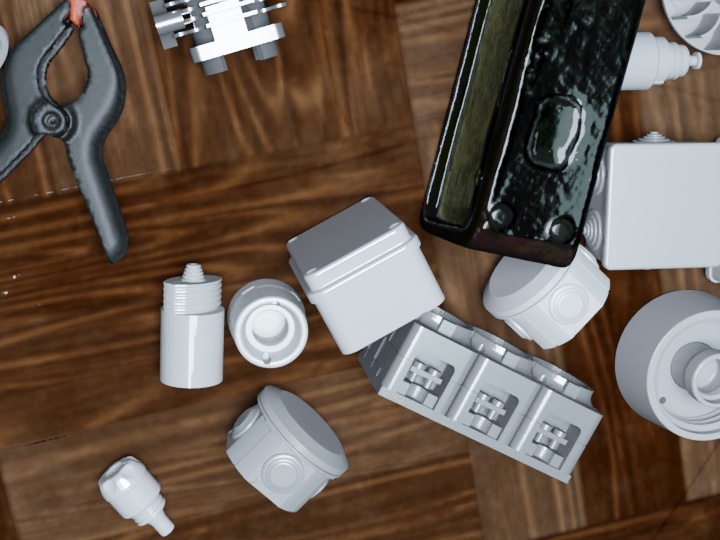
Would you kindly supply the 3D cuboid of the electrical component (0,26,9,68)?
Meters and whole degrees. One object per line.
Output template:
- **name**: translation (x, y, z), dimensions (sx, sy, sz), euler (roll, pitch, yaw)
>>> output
- **electrical component**: translation (-0.290, -0.121, 0.674), dimensions (0.074, 0.052, 0.138), euler (43, 95, 17)

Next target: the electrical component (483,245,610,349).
- **electrical component**: translation (0.130, 0.011, 0.755), dimensions (0.051, 0.080, 0.080), euler (42, 92, -19)

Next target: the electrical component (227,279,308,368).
- **electrical component**: translation (-0.063, 0.038, 0.744), dimensions (0.055, 0.047, 0.055), euler (-2, 101, -9)

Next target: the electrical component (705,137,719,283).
- **electrical component**: translation (0.316, -0.042, 0.785), dimensions (0.109, 0.056, 0.108), euler (-1, 101, -9)

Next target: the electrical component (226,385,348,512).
- **electrical component**: translation (-0.051, 0.123, 0.747), dimensions (0.080, 0.080, 0.051), euler (43, 97, -14)

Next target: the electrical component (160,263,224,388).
- **electrical component**: translation (-0.115, 0.036, 0.737), dimensions (0.043, 0.043, 0.081), euler (1, 101, -10)

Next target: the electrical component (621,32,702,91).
- **electrical component**: translation (0.201, -0.146, 0.754), dimensions (0.078, 0.040, 0.040), euler (-2, 101, -9)

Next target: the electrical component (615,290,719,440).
- **electrical component**: translation (0.251, 0.074, 0.796), dimensions (0.108, 0.060, 0.108), euler (-2, 102, -9)

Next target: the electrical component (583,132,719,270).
- **electrical component**: translation (0.210, -0.049, 0.771), dimensions (0.100, 0.048, 0.099), euler (-2, 102, -9)

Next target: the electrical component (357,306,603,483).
- **electrical component**: translation (0.084, 0.077, 0.754), dimensions (0.150, 0.089, 0.061), euler (27, 96, -13)

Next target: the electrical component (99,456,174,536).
- **electrical component**: translation (-0.155, 0.163, 0.761), dimensions (0.035, 0.035, 0.061), euler (-37, 107, -1)

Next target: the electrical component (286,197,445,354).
- **electrical component**: translation (0.000, 0.000, 0.713), dimensions (0.078, 0.113, 0.057), euler (-29, 107, -3)
